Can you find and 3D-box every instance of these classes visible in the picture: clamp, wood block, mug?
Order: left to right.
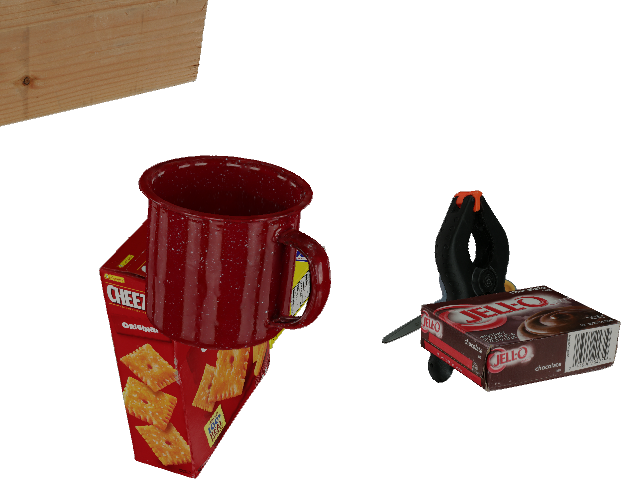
[{"bbox_3d":[-0.202,-0.163,0.837,0.205,0.091,0.090,-20,51,-34],"label":"wood block"},{"bbox_3d":[-0.044,0.010,0.580,0.117,0.081,0.093,20,27,28],"label":"mug"},{"bbox_3d":[0.132,0.044,0.958,0.120,0.171,0.039,-18,6,-40],"label":"clamp"}]

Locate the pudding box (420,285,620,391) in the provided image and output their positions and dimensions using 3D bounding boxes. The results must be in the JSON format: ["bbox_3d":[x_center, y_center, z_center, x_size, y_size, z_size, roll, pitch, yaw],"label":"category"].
[{"bbox_3d":[0.141,0.067,0.764,0.113,0.039,0.090,-5,18,-24],"label":"pudding box"}]

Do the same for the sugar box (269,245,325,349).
[{"bbox_3d":[-0.064,0.051,1.113,0.093,0.048,0.176,6,27,17],"label":"sugar box"}]

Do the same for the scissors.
[{"bbox_3d":[0.125,0.062,1.158,0.201,0.016,0.096,-10,40,-31],"label":"scissors"}]

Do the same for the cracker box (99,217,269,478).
[{"bbox_3d":[-0.106,0.071,0.924,0.072,0.214,0.164,13,38,18],"label":"cracker box"}]
